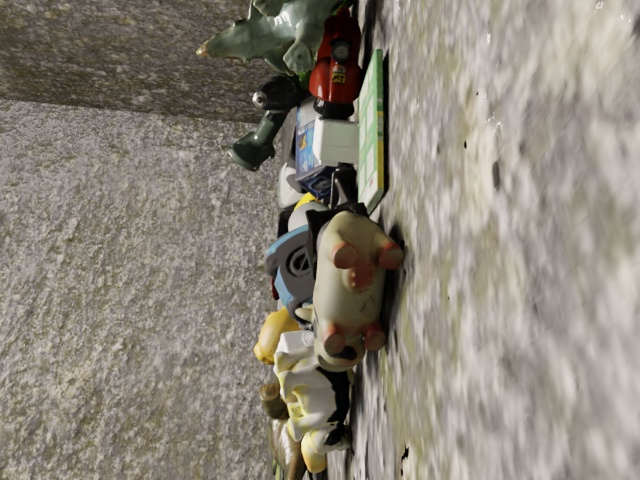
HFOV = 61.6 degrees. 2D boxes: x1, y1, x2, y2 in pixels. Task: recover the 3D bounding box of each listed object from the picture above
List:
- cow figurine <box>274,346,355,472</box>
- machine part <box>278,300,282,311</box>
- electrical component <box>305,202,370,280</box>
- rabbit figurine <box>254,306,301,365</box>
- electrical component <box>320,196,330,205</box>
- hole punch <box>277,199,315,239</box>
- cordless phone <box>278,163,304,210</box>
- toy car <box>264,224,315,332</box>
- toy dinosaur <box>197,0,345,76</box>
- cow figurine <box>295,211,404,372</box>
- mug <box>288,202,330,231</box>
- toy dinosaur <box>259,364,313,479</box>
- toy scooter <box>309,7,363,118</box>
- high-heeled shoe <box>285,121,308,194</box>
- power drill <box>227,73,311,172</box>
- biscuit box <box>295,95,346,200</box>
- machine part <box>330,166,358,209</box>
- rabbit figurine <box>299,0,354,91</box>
[{"bbox_3d":[0.004,0.213,0.682,0.068,0.098,0.167,-121,16,-68],"label":"cow figurine"},{"bbox_3d":[-0.052,0.076,1.197,0.079,0.079,0.243,156,119,-82],"label":"machine part"},{"bbox_3d":[0.023,0.016,0.637,0.119,0.075,0.048,85,173,-47],"label":"electrical component"},{"bbox_3d":[-0.035,0.144,0.844,0.162,0.122,0.173,-59,-18,3],"label":"rabbit figurine"},{"bbox_3d":[0.007,-0.105,0.957,0.102,0.045,0.078,-106,23,-70],"label":"electrical component"},{"bbox_3d":[-0.013,0.002,0.975,0.116,0.092,0.142,3,86,57],"label":"hole punch"},{"bbox_3d":[-0.040,-0.165,1.235,0.184,0.089,0.147,110,164,-52],"label":"cordless phone"},{"bbox_3d":[-0.003,0.060,0.755,0.102,0.109,0.162,54,-173,-51],"label":"toy car"},{"bbox_3d":[0.006,-0.351,0.678,0.405,0.131,0.192,-45,22,26],"label":"toy dinosaur"},{"bbox_3d":[0.024,0.061,0.577,0.127,0.085,0.194,-110,22,-59],"label":"cow figurine"},{"bbox_3d":[-0.002,-0.003,0.854,0.107,0.081,0.109,-146,50,-75],"label":"mug"},{"bbox_3d":[-0.044,0.325,0.926,0.471,0.105,0.198,-79,-11,-71],"label":"toy dinosaur"},{"bbox_3d":[0.027,-0.265,0.792,0.184,0.075,0.135,-88,7,-59],"label":"toy scooter"},{"bbox_3d":[-0.018,-0.202,1.068,0.249,0.086,0.145,-91,10,-56],"label":"high-heeled shoe"},{"bbox_3d":[-0.097,-0.228,1.004,0.207,0.086,0.232,-58,-4,39],"label":"power drill"},{"bbox_3d":[0.001,-0.160,0.889,0.062,0.059,0.203,40,-145,-39],"label":"biscuit box"},{"bbox_3d":[0.033,-0.054,0.757,0.139,0.039,0.084,-97,18,-63],"label":"machine part"},{"bbox_3d":[0.010,-0.342,0.941,0.170,0.121,0.159,48,-143,-75],"label":"rabbit figurine"}]
